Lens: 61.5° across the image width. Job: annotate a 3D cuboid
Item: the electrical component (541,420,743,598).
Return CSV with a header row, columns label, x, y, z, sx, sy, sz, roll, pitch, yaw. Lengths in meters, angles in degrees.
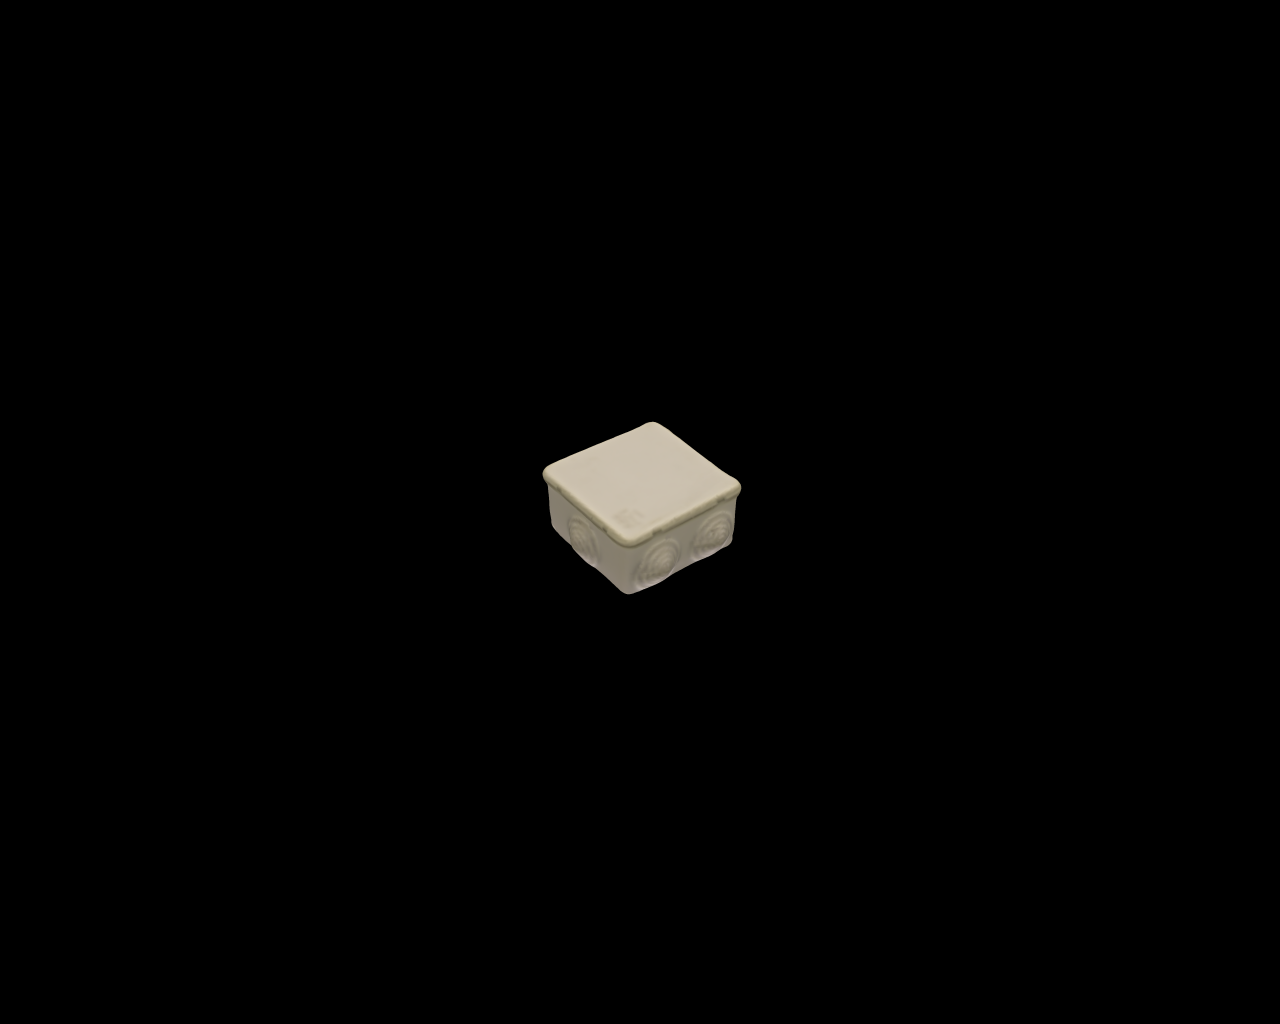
label,x,y,z,sx,sy,sz,roll,pitch,yaw
electrical component,0.001,-0.003,0.650,0.100,0.048,0.100,-26,46,-28
